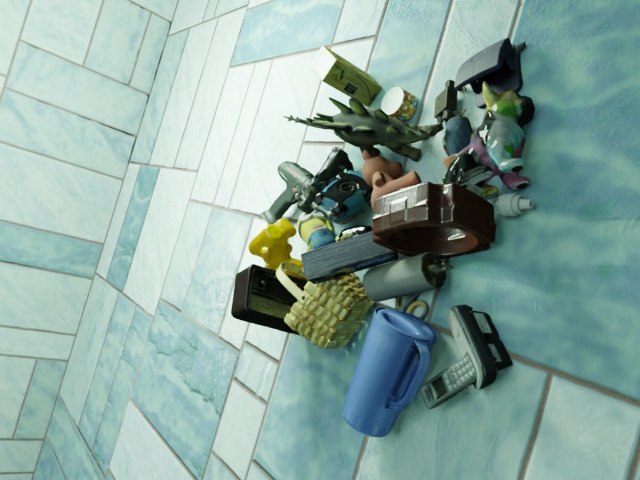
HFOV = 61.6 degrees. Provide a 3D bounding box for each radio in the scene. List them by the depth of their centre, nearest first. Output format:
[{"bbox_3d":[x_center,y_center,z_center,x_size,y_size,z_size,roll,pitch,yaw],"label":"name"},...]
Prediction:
[{"bbox_3d":[-0.105,0.151,1.342,0.073,0.229,0.131,-28,52,41],"label":"radio"}]

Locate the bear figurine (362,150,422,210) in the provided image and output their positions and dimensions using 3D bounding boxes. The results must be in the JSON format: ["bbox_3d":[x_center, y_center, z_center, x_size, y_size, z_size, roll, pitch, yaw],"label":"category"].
[{"bbox_3d":[0.165,-0.132,1.218,0.132,0.120,0.196,-18,37,15],"label":"bear figurine"}]

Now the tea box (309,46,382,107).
[{"bbox_3d":[0.067,-0.423,1.398,0.068,0.169,0.098,-54,40,23],"label":"tea box"}]

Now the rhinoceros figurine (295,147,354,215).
[{"bbox_3d":[0.013,-0.147,1.376,0.073,0.112,0.190,34,84,17],"label":"rhinoceros figurine"}]

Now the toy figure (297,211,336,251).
[{"bbox_3d":[-0.006,-0.004,1.400,0.089,0.082,0.180,-58,43,29],"label":"toy figure"}]

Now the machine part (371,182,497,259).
[{"bbox_3d":[0.217,-0.034,1.039,0.201,0.201,0.087,-16,60,47],"label":"machine part"}]

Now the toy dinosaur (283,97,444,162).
[{"bbox_3d":[0.093,-0.271,1.287,0.472,0.198,0.105,12,82,50],"label":"toy dinosaur"}]

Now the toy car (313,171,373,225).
[{"bbox_3d":[0.062,-0.090,1.325,0.109,0.102,0.162,30,58,30],"label":"toy car"}]

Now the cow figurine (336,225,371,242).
[{"bbox_3d":[0.121,-0.009,1.230,0.167,0.098,0.068,-13,62,41],"label":"cow figurine"}]

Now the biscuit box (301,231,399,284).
[{"bbox_3d":[0.065,0.035,1.156,0.203,0.059,0.063,-17,70,11],"label":"biscuit box"}]

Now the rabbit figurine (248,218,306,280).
[{"bbox_3d":[-0.109,0.053,1.425,0.173,0.122,0.162,46,108,0],"label":"rabbit figurine"}]

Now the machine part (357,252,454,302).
[{"bbox_3d":[0.174,0.079,1.121,0.243,0.079,0.079,-22,60,46],"label":"machine part"}]

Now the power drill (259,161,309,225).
[{"bbox_3d":[-0.079,-0.106,1.528,0.207,0.086,0.232,-58,47,24],"label":"power drill"}]

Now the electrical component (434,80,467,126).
[{"bbox_3d":[0.288,-0.298,1.186,0.078,0.045,0.102,128,150,-69],"label":"electrical component"}]

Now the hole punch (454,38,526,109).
[{"bbox_3d":[0.343,-0.351,1.104,0.142,0.092,0.116,-23,55,48],"label":"hole punch"}]

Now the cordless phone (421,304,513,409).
[{"bbox_3d":[0.247,0.222,1.003,0.184,0.088,0.147,-47,45,35],"label":"cordless phone"}]

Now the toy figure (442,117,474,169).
[{"bbox_3d":[0.291,-0.179,1.123,0.064,0.058,0.154,-12,72,54],"label":"toy figure"}]

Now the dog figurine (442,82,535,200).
[{"bbox_3d":[0.324,-0.195,1.042,0.192,0.108,0.219,-17,58,27],"label":"dog figurine"}]
